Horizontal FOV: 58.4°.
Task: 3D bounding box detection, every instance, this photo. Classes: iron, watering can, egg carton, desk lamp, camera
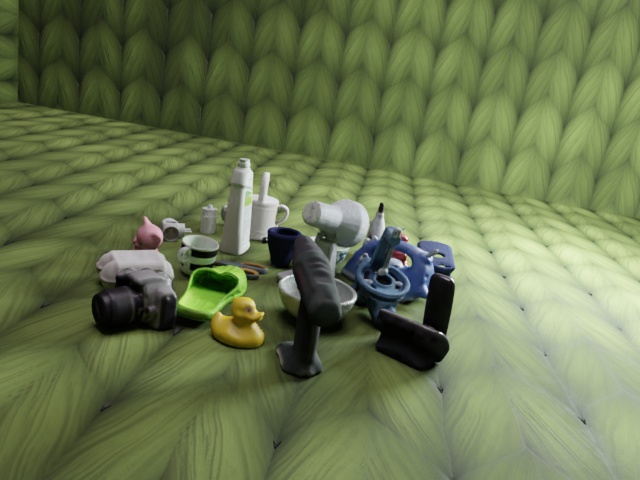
[{"bbox_3d":[0.175,0.058,1.441,0.257,0.141,0.119,18,19,26],"label":"iron"},{"bbox_3d":[-0.179,-0.103,1.671,0.173,0.194,0.100,3,18,-23],"label":"watering can"},{"bbox_3d":[-0.390,0.067,1.213,0.151,0.069,0.107,-1,20,-31],"label":"egg carton"},{"bbox_3d":[0.013,0.005,1.395,0.117,0.213,0.204,23,21,36],"label":"desk lamp"},{"bbox_3d":[-0.353,0.103,1.064,0.137,0.101,0.142,-7,24,-44],"label":"camera"}]

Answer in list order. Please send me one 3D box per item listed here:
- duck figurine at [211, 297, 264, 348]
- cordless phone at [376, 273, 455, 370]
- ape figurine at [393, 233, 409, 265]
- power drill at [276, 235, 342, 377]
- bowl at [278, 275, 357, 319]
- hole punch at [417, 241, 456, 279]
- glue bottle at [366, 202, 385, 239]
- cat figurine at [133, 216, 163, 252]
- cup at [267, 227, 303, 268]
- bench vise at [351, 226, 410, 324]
[{"bbox_3d":[-0.150,0.146,1.065,0.104,0.086,0.078,14,17,12],"label":"duck figurine"},{"bbox_3d":[0.188,0.140,1.109,0.147,0.185,0.094,19,19,27],"label":"cordless phone"},{"bbox_3d":[0.233,0.025,1.664,0.076,0.092,0.078,17,18,22],"label":"ape figurine"},{"bbox_3d":[-0.024,0.120,1.011,0.076,0.208,0.229,4,18,-17],"label":"power drill"},{"bbox_3d":[-0.009,0.134,1.205,0.167,0.075,0.167,9,17,-3],"label":"bowl"},{"bbox_3d":[0.325,0.059,1.610,0.109,0.091,0.101,8,17,-7],"label":"hole punch"},{"bbox_3d":[0.162,-0.025,1.647,0.037,0.173,0.078,3,18,-21],"label":"glue bottle"},{"bbox_3d":[-0.405,-0.002,1.346,0.067,0.118,0.127,3,18,-21],"label":"cat figurine"},{"bbox_3d":[-0.083,0.024,1.484,0.117,0.095,0.091,10,17,0],"label":"cup"},{"bbox_3d":[0.122,0.058,1.275,0.122,0.220,0.206,-1,20,-32],"label":"bench vise"}]
